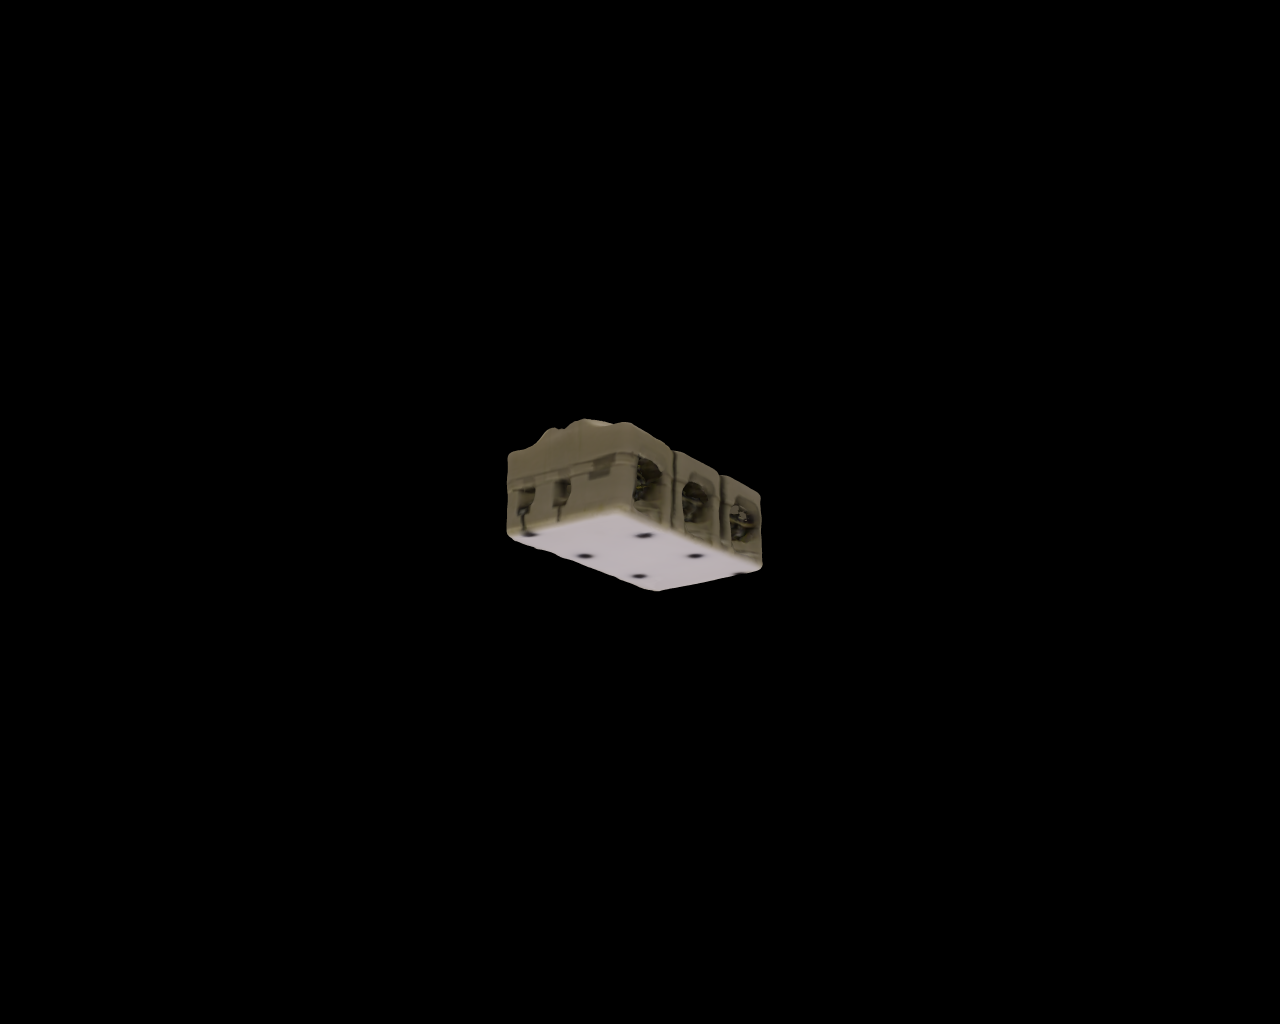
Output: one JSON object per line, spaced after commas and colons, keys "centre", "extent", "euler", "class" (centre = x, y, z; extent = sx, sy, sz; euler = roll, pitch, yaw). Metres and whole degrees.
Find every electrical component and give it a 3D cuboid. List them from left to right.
{"centre": [0.001, -0.003, 0.650], "extent": [0.089, 0.062, 0.150], "euler": [-14, -24, 33], "class": "electrical component"}
